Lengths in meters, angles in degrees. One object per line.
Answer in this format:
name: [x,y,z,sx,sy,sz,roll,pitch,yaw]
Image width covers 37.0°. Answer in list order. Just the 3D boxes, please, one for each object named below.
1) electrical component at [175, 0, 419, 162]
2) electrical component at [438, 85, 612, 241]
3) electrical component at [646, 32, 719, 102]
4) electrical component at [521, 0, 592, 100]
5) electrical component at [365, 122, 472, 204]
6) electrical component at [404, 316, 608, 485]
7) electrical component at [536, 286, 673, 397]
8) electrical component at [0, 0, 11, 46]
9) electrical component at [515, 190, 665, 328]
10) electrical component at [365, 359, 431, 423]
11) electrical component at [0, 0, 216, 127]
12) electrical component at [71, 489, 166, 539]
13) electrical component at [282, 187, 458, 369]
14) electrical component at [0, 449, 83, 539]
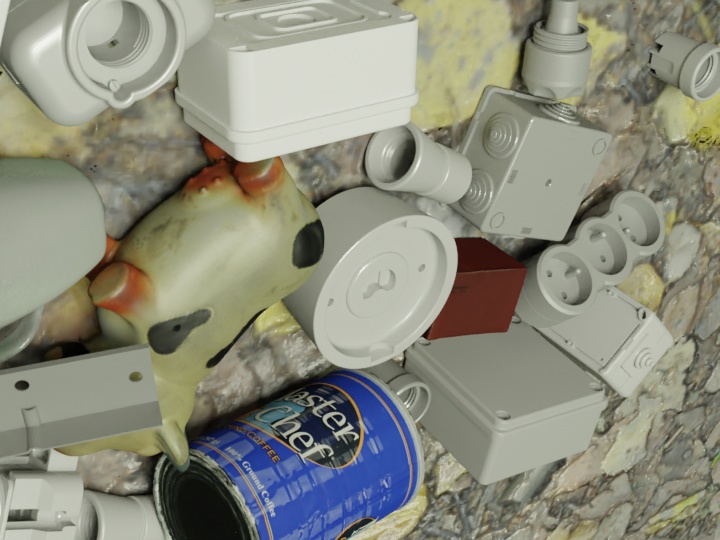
electrical component: [-0.033,-0.104,0.560,0.113,0.078,0.057,-18,125,-29]
electrical component: [0.113,-0.069,0.725,0.100,0.048,0.099,4,117,-40]
electrical component: [0.235,-0.147,0.771,0.040,0.046,0.040,-21,129,-28]
electrical component: [0.127,-0.144,0.689,0.043,0.043,0.062,-17,126,-30]
electrical component: [0.040,-0.064,0.674,0.065,0.044,0.044,15,108,-49]
electrical component: [0.101,0.091,0.779,0.109,0.109,0.056,-10,126,-34]
electrical component: [0.195,0.052,0.837,0.061,0.096,0.061,-51,137,0]
electrical component: [-0.187,-0.094,0.453,0.061,0.062,0.096,-5,121,-37]
electrical component: [0.159,-0.004,0.799,0.138,0.052,0.074,-35,180,-32]
electrical component: [0.021,0.084,0.753,0.040,0.046,0.040,-21,129,-28]
electrical component: [-0.119,-0.114,0.497,0.095,0.059,0.053,-39,136,-12]
electrical component: [-0.147,0.159,0.673,0.065,0.044,0.044,11,111,-48]
electrical component: [0.000,0.000,0.668,0.108,0.060,0.108,-23,133,-27]
electrical component: [-0.195,0.132,0.600,0.057,0.058,0.078,9,94,-41]
